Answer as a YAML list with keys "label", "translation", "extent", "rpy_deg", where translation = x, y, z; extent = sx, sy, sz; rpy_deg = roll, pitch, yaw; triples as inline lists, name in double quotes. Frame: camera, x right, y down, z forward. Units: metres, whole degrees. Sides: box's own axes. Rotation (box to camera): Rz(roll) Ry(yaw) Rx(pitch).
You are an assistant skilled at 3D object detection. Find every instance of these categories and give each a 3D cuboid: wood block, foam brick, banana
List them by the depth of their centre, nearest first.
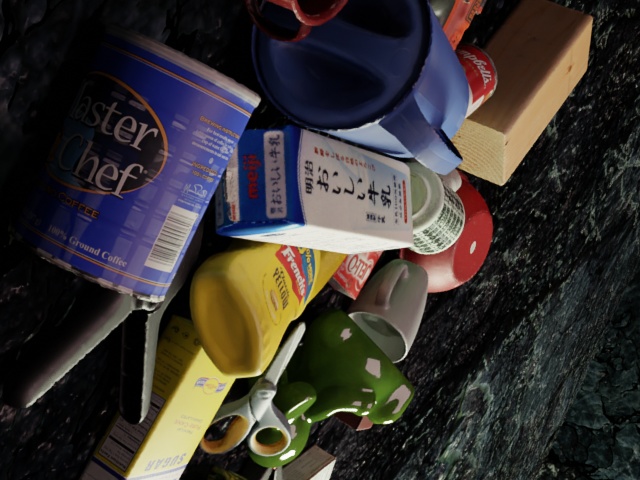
- label: "banana"
  translation: [0.001, 0.006, 1.019]
  extent: [0.197, 0.037, 0.069]
  rpy_deg: [-57, 151, -12]
- label: "wood block"
  translation: [0.222, -0.174, 1.220]
  extent: [0.205, 0.090, 0.091]
  rpy_deg: [-51, 152, -26]
- label: "foam brick"
  translation: [0.048, 0.180, 1.272]
  extent: [0.078, 0.051, 0.053]
  rpy_deg: [-64, 157, 2]

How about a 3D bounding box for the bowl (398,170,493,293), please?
- label: "bowl"
  translation: [0.161, 0.000, 1.281]
  extent: [0.161, 0.055, 0.162]
  rpy_deg: [-32, 133, -42]

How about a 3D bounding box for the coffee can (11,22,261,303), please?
- label: "coffee can"
  translation: [-0.112, -0.047, 0.653]
  extent: [0.140, 0.103, 0.102]
  rpy_deg: [-64, 156, 2]

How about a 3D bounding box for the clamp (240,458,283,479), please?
- label: "clamp"
  translation: [-0.084, 0.303, 1.144]
  extent: [0.120, 0.039, 0.171]
  rpy_deg: [-24, 130, -63]

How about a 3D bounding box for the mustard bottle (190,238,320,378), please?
- label: "mustard bottle"
  translation: [-0.043, 0.028, 0.891]
  extent: [0.191, 0.058, 0.096]
  rpy_deg: [-53, 131, -60]

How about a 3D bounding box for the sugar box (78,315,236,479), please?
- label: "sugar box"
  translation: [-0.131, 0.153, 0.888]
  extent: [0.176, 0.048, 0.093]
  rpy_deg: [-63, 156, -4]

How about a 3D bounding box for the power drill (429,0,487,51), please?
- label: "power drill"
  translation: [0.115, -0.261, 0.953]
  extent: [0.184, 0.057, 0.187]
  rpy_deg: [-65, 156, 4]

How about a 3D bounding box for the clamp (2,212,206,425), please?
- label: "clamp"
  translation: [-0.139, 0.038, 0.765]
  extent: [0.210, 0.036, 0.164]
  rpy_deg: [-67, 156, 3]

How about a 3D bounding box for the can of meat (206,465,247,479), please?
- label: "can of meat"
  translation: [-0.091, 0.270, 1.030]
  extent: [0.084, 0.057, 0.102]
  rpy_deg: [-62, -163, -11]

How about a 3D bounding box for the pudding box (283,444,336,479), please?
- label: "pudding box"
  translation: [-0.032, 0.302, 1.250]
  extent: [0.113, 0.039, 0.090]
  rpy_deg: [-26, 136, -57]

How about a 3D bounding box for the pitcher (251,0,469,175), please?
- label: "pitcher"
  translation: [0.053, -0.125, 0.850]
  extent: [0.242, 0.145, 0.149]
  rpy_deg: [12, 84, -72]

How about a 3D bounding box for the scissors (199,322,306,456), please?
- label: "scissors"
  translation: [-0.037, 0.144, 0.964]
  extent: [0.096, 0.016, 0.202]
  rpy_deg: [25, 129, -28]

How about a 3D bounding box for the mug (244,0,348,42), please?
- label: "mug"
  translation: [-0.025, -0.189, 0.711]
  extent: [0.093, 0.082, 0.117]
  rpy_deg: [-40, 146, -42]

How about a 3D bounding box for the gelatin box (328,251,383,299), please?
- label: "gelatin box"
  translation: [0.033, 0.014, 1.099]
  extent: [0.073, 0.030, 0.089]
  rpy_deg: [-59, 156, -9]

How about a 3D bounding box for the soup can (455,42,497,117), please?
- label: "soup can"
  translation: [0.125, -0.148, 1.074]
  extent: [0.102, 0.069, 0.068]
  rpy_deg: [-41, 147, -41]
